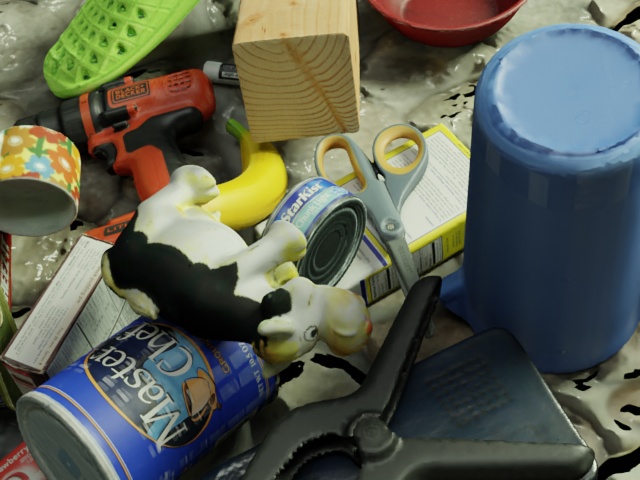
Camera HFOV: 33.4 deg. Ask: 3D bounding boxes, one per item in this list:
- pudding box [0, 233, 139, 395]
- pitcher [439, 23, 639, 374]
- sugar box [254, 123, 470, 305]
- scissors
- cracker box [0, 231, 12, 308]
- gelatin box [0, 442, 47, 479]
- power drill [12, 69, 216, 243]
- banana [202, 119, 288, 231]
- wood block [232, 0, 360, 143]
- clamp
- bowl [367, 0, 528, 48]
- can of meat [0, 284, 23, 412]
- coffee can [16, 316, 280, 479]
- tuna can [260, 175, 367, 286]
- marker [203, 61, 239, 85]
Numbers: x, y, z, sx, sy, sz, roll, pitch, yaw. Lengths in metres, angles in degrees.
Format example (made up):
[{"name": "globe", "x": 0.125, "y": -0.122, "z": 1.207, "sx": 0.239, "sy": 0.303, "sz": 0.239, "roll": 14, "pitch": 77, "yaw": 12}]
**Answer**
[{"name": "pudding box", "x": -0.172, "y": 0.066, "z": 0.762, "sx": 0.039, "sy": 0.090, "sz": 0.113, "roll": 14, "pitch": 57, "yaw": 17}, {"name": "pitcher", "x": 0.165, "y": -0.023, "z": 0.686, "sx": 0.145, "sy": 0.243, "sz": 0.149, "roll": 37, "pitch": 71, "yaw": 26}, {"name": "sugar box", "x": 0.048, "y": -0.011, "z": 0.820, "sx": 0.176, "sy": 0.048, "sz": 0.093, "roll": -30, "pitch": 55, "yaw": -10}, {"name": "scissors", "x": 0.065, "y": -0.020, "z": 0.781, "sx": 0.096, "sy": 0.016, "sz": 0.202, "roll": -29, "pitch": 52, "yaw": -11}, {"name": "cracker box", "x": -0.355, "y": -0.001, "z": 0.840, "sx": 0.213, "sy": 0.072, "sz": 0.164, "roll": -8, "pitch": 63, "yaw": 0}, {"name": "gelatin box", "x": -0.207, "y": 0.190, "z": 0.711, "sx": 0.089, "sy": 0.030, "sz": 0.073, "roll": -40, "pitch": 58, "yaw": -21}, {"name": "power drill", "x": -0.167, "y": -0.053, "z": 0.873, "sx": 0.184, "sy": 0.057, "sz": 0.188, "roll": -16, "pitch": 53, "yaw": 4}, {"name": "banana", "x": -0.062, "y": -0.041, "z": 0.823, "sx": 0.069, "sy": 0.037, "sz": 0.197, "roll": 18, "pitch": 24, "yaw": 0}, {"name": "wood block", "x": -0.014, "y": -0.180, "z": 0.897, "sx": 0.090, "sy": 0.091, "sz": 0.206, "roll": -5, "pitch": 38, "yaw": 5}, {"name": "clamp", "x": 0.032, "y": 0.113, "z": 0.638, "sx": 0.210, "sy": 0.036, "sz": 0.165, "roll": -24, "pitch": 51, "yaw": -9}, {"name": "bowl", "x": 0.117, "y": -0.225, "z": 0.964, "sx": 0.162, "sy": 0.055, "sz": 0.162, "roll": -4, "pitch": 53, "yaw": 5}, {"name": "can of meat", "x": -0.263, "y": 0.079, "z": 0.759, "sx": 0.084, "sy": 0.102, "sz": 0.057, "roll": -11, "pitch": 26, "yaw": 3}, {"name": "coffee can", "x": -0.110, "y": 0.106, "z": 0.698, "sx": 0.103, "sy": 0.103, "sz": 0.140, "roll": 33, "pitch": 50, "yaw": 28}, {"name": "tuna can", "x": -0.005, "y": 0.001, "z": 0.737, "sx": 0.034, "sy": 0.086, "sz": 0.086, "roll": 30, "pitch": 62, "yaw": 25}, {"name": "marker", "x": -0.045, "y": -0.143, "z": 0.948, "sx": 0.121, "sy": 0.020, "sz": 0.020, "roll": 9, "pitch": 55, "yaw": 14}]
